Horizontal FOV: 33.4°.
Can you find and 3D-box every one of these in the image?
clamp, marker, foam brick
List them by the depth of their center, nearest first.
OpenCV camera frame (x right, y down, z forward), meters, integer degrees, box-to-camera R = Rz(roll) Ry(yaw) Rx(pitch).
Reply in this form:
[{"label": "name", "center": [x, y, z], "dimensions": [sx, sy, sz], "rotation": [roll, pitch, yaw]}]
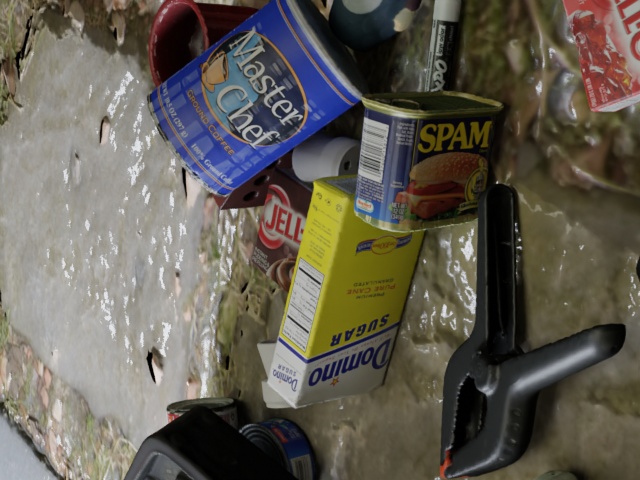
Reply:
[{"label": "clamp", "center": [0.122, 0.078, 0.729], "dimensions": [0.164, 0.036, 0.210], "rotation": [-112, 32, -44]}, {"label": "marker", "center": [0.085, -0.114, 0.774], "dimensions": [0.020, 0.020, 0.121], "rotation": [22, 111, 47]}, {"label": "foam brick", "center": [-0.061, -0.071, 0.929], "dimensions": [0.078, 0.052, 0.051], "rotation": [-52, 57, 41]}]

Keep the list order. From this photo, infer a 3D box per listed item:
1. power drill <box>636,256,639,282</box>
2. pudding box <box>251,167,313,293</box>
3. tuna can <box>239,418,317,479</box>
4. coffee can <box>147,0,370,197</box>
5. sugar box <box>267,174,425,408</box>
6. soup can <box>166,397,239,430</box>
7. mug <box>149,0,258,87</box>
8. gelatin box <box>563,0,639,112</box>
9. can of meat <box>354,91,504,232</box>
[{"label": "power drill", "center": [0.225, 0.113, 0.603], "dimensions": [0.185, 0.057, 0.188], "rotation": [43, 126, 41]}, {"label": "pudding box", "center": [-0.006, 0.001, 0.881], "dimensions": [0.114, 0.039, 0.090], "rotation": [35, 120, 42]}, {"label": "tuna can", "center": [-0.041, 0.203, 0.952], "dimensions": [0.086, 0.033, 0.086], "rotation": [9, 101, 49]}, {"label": "coffee can", "center": [-0.047, -0.114, 0.824], "dimensions": [0.140, 0.102, 0.103], "rotation": [-34, 65, 14]}, {"label": "sugar box", "center": [0.023, 0.038, 0.809], "dimensions": [0.048, 0.093, 0.176], "rotation": [32, 119, 44]}, {"label": "soup can", "center": [-0.109, 0.205, 1.007], "dimensions": [0.069, 0.068, 0.102], "rotation": [-3, 92, 50]}, {"label": "mug", "center": [-0.084, -0.157, 0.922], "dimensions": [0.117, 0.081, 0.093], "rotation": [44, 126, 38]}, {"label": "gelatin box", "center": [0.188, -0.130, 0.639], "dimensions": [0.073, 0.030, 0.089], "rotation": [-20, 79, 49]}, {"label": "can of meat", "center": [0.073, -0.056, 0.733], "dimensions": [0.058, 0.101, 0.084], "rotation": [25, 115, 46]}]
